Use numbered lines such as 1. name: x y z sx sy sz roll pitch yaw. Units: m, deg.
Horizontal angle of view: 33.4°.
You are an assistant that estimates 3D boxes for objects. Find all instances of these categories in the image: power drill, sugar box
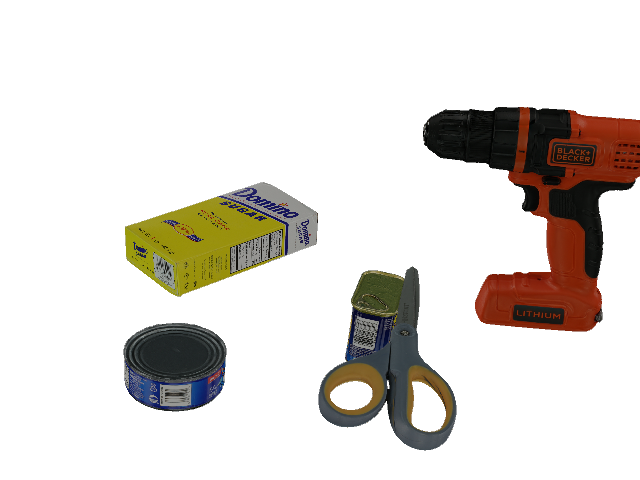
1. power drill: 0.173 -0.019 0.882 0.184 0.188 0.057 6 29 8
2. sugar box: -0.098 -0.006 1.076 0.175 0.048 0.093 -24 39 -35

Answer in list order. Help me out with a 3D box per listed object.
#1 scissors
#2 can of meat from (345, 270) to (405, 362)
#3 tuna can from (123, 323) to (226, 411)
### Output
1. scissors: 0.039 0.072 0.730 0.096 0.016 0.202 1 30 -9
2. can of meat: 0.065 0.097 1.274 0.057 0.084 0.102 12 26 8
3. tuna can: -0.122 0.106 0.898 0.086 0.034 0.086 4 28 -2
